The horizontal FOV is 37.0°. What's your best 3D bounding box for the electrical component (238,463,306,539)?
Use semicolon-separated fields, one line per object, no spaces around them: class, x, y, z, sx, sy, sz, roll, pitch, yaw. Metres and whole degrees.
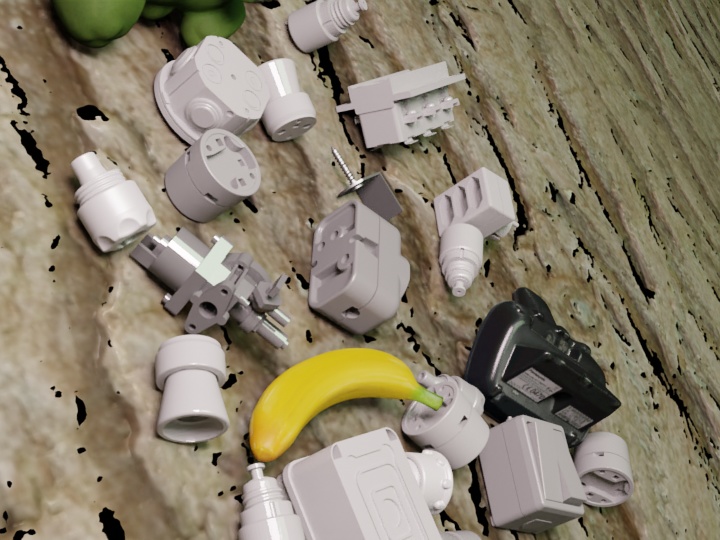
electrical component;-0.057;0.159;0.671;0.040;0.040;0.078;11;55;-47

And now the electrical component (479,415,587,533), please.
electrical component;0.143;0.164;0.900;0.062;0.061;0.096;21;48;-42

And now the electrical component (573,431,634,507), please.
electrical component;0.224;0.183;0.994;0.055;0.055;0.047;42;33;-22

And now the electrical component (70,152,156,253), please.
electrical component;-0.164;-0.046;0.697;0.062;0.043;0.043;58;34;2

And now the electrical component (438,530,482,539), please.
electrical component;0.063;0.208;0.783;0.065;0.044;0.044;15;53;-52

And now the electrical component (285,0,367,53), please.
electrical component;-0.030;-0.229;0.987;0.040;0.078;0.040;41;40;-46

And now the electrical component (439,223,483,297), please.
electrical component;0.093;-0.008;0.992;0.040;0.040;0.078;38;39;-27

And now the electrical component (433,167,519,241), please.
electrical component;0.122;-0.052;1.041;0.077;0.066;0.047;25;46;-39

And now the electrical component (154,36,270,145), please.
electrical component;-0.113;-0.134;0.825;0.080;0.051;0.080;31;42;-33

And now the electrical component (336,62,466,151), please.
electrical component;0.044;-0.156;1.026;0.121;0.079;0.063;-30;110;-56

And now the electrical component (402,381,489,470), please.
electrical component;0.069;0.123;0.846;0.047;0.055;0.055;48;35;-20

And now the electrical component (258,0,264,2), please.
electrical component;-0.096;-0.276;0.970;0.044;0.044;0.065;-16;81;-55

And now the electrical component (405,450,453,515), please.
electrical component;0.034;0.155;0.787;0.062;0.048;0.048;12;54;-38

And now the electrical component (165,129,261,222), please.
electrical component;-0.108;-0.067;0.780;0.055;0.047;0.055;32;42;-33

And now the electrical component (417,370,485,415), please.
electrical component;0.072;0.102;0.885;0.061;0.035;0.035;35;40;-26

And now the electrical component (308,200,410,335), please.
electrical component;0.000;0.000;0.857;0.059;0.054;0.095;34;41;-31

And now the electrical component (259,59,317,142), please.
electrical component;-0.065;-0.141;0.896;0.045;0.045;0.055;-7;69;-53

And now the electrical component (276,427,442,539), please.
electrical component;0.002;0.171;0.720;0.078;0.057;0.113;-6;68;-53

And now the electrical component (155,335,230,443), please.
electrical component;-0.106;0.074;0.673;0.045;0.045;0.055;23;46;-40
